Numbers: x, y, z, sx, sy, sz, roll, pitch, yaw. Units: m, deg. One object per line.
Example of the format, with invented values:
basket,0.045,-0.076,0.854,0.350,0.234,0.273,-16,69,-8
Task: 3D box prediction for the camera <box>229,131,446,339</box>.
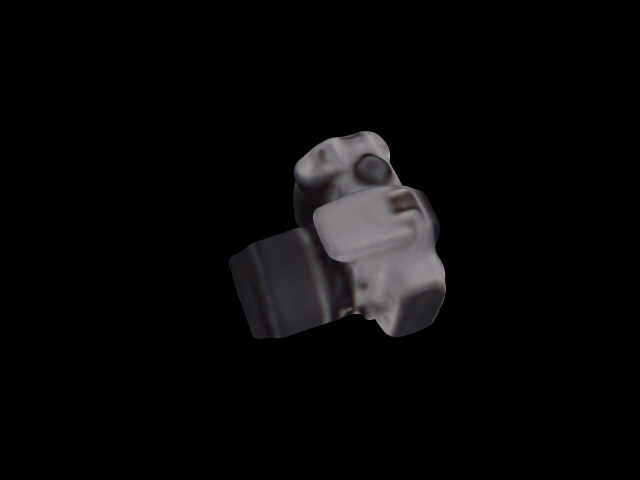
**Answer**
camera,0.004,0.001,0.400,0.137,0.101,0.143,-18,61,-10
